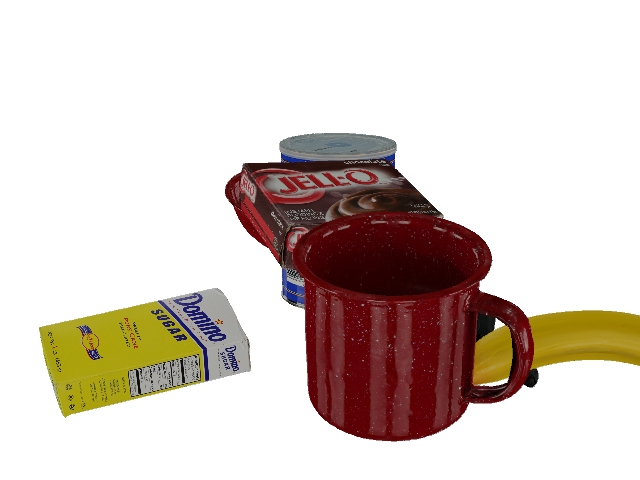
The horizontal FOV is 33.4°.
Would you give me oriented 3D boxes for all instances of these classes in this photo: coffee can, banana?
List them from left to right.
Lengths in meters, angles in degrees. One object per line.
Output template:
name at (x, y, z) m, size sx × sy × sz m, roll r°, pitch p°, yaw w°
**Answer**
coffee can at (0.015, -0.018, 0.950) m, size 0.103 × 0.140 × 0.103 m, roll 0°, pitch 15°, yaw 0°
banana at (0.193, 0.080, 0.789) m, size 0.197 × 0.037 × 0.069 m, roll 2°, pitch 33°, yaw -5°

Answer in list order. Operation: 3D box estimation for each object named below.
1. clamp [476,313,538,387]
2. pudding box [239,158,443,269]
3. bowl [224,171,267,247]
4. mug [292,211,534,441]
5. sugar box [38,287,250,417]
clamp at (0.168, 0.103, 1.162) m, size 0.120 × 0.171 × 0.039 m, roll 4°, pitch -44°, yaw -4°
pudding box at (0.011, -0.020, 0.716) m, size 0.113 × 0.039 × 0.090 m, roll -2°, pitch 30°, yaw -25°
bowl at (-0.026, -0.029, 1.170) m, size 0.162 × 0.055 × 0.162 m, roll 4°, pitch 27°, yaw -2°
mug at (0.044, 0.044, 0.508) m, size 0.117 × 0.081 × 0.093 m, roll 11°, pitch 28°, yaw 24°
sugar box at (-0.161, 0.099, 0.981) m, size 0.176 × 0.048 × 0.093 m, roll -15°, pitch 35°, yaw -17°
